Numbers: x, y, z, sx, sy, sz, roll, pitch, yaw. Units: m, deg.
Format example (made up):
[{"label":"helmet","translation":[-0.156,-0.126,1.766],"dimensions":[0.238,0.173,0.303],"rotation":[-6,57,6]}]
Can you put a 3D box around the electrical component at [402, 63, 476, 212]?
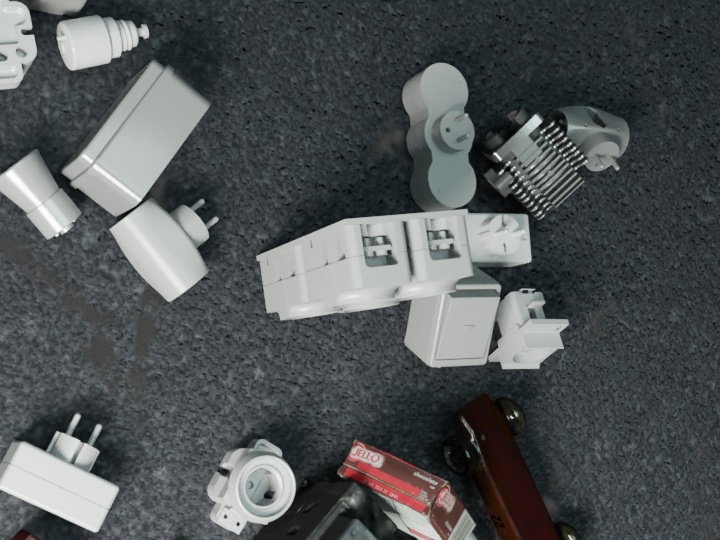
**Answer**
[{"label":"electrical component","translation":[0.082,-0.126,1.006],"dimensions":[0.052,0.074,0.138],"rotation":[-1,83,-26]}]

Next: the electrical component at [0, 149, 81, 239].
[{"label":"electrical component","translation":[-0.254,-0.057,0.854],"dimensions":[0.044,0.044,0.065],"rotation":[-44,107,-24]}]

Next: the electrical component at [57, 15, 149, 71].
[{"label":"electrical component","translation":[-0.214,-0.191,0.892],"dimensions":[0.078,0.040,0.040],"rotation":[-18,91,-27]}]

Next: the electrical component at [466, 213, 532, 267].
[{"label":"electrical component","translation":[0.126,-0.031,1.012],"dimensions":[0.083,0.076,0.047],"rotation":[0,83,-26]}]

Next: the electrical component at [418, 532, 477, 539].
[{"label":"electrical component","translation":[0.090,0.259,0.971],"dimensions":[0.043,0.043,0.081],"rotation":[-39,100,-25]}]

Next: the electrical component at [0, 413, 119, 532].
[{"label":"electrical component","translation":[-0.227,0.149,0.832],"dimensions":[0.083,0.047,0.075],"rotation":[31,71,-19]}]

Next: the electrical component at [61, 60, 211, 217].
[{"label":"electrical component","translation":[-0.183,-0.107,0.874],"dimensions":[0.057,0.078,0.113],"rotation":[39,68,-19]}]

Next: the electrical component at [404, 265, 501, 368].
[{"label":"electrical component","translation":[0.084,0.048,0.976],"dimensions":[0.062,0.061,0.096],"rotation":[0,110,-26]}]

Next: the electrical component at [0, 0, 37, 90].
[{"label":"electrical component","translation":[-0.288,-0.177,0.844],"dimensions":[0.058,0.057,0.078],"rotation":[-11,87,-27]}]

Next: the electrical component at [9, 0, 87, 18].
[{"label":"electrical component","translation":[-0.251,-0.263,0.872],"dimensions":[0.062,0.061,0.096],"rotation":[5,81,-25]}]

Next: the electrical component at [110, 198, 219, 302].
[{"label":"electrical component","translation":[-0.153,-0.028,0.895],"dimensions":[0.079,0.043,0.077],"rotation":[-42,101,-24]}]

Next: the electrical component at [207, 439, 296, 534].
[{"label":"electrical component","translation":[-0.087,0.178,0.890],"dimensions":[0.058,0.057,0.078],"rotation":[35,69,-17]}]

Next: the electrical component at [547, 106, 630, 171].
[{"label":"electrical component","translation":[0.236,-0.126,1.084],"dimensions":[0.077,0.043,0.079],"rotation":[3,41,-25]}]

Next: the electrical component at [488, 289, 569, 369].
[{"label":"electrical component","translation":[0.156,0.056,1.019],"dimensions":[0.042,0.081,0.063],"rotation":[3,59,-25]}]

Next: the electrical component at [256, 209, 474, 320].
[{"label":"electrical component","translation":[0.000,0.000,0.885],"dimensions":[0.105,0.186,0.060],"rotation":[-6,85,-26]}]
